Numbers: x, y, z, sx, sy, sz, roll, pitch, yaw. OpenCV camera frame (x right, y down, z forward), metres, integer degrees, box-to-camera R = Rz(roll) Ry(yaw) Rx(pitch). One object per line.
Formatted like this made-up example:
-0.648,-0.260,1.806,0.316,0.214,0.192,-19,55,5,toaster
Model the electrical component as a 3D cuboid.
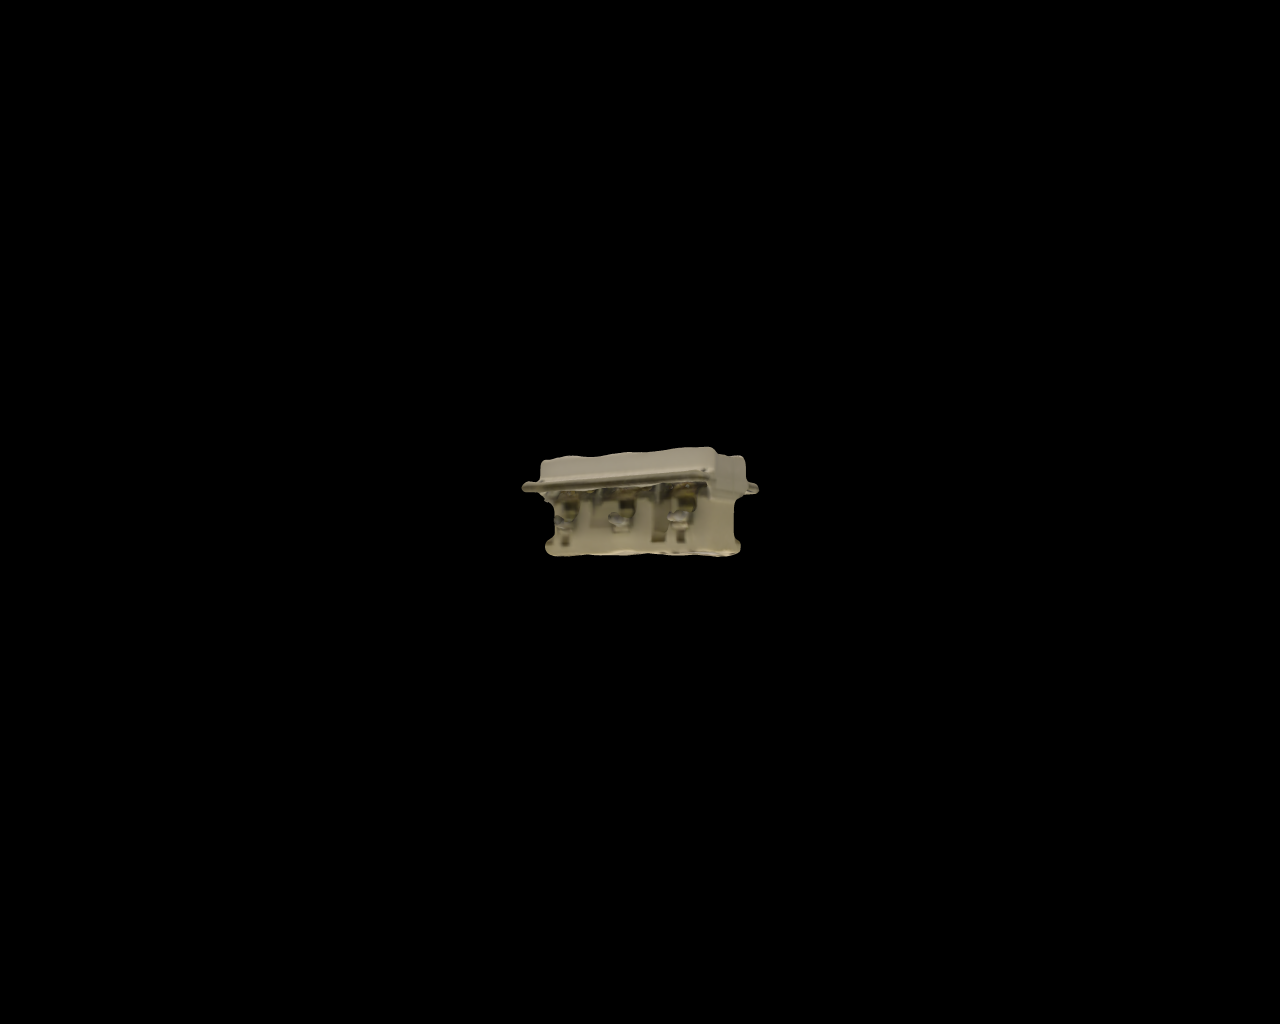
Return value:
0.001,-0.003,0.650,0.121,0.063,0.079,-2,-3,31,electrical component
